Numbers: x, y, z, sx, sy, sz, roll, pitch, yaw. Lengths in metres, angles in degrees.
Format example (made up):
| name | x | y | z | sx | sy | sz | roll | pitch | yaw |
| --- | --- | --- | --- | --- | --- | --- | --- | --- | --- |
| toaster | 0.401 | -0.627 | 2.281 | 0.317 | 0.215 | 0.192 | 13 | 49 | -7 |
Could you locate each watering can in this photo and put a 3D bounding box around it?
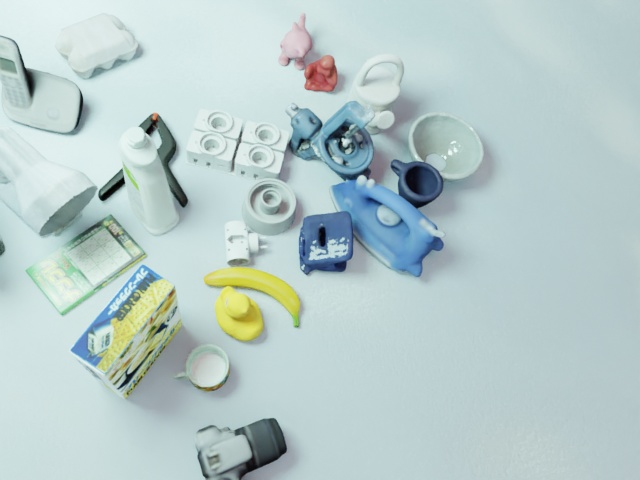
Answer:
| name | x | y | z | sx | sy | sz | roll | pitch | yaw |
| --- | --- | --- | --- | --- | --- | --- | --- | --- | --- |
| watering can | 0.120 | -0.308 | 1.194 | 0.101 | 0.194 | 0.172 | -25 | 73 | -20 |

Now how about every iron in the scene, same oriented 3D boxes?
| name | x | y | z | sx | sy | sz | roll | pitch | yaw |
| --- | --- | --- | --- | --- | --- | --- | --- | --- | --- |
| iron | 0.128 | -0.053 | 1.111 | 0.258 | 0.141 | 0.119 | 39 | 65 | 8 |

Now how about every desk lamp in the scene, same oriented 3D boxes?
| name | x | y | z | sx | sy | sz | roll | pitch | yaw |
| --- | --- | --- | --- | --- | --- | --- | --- | --- | --- |
| desk lamp | -0.474 | -0.085 | 0.966 | 0.203 | 0.213 | 0.118 | 39 | 65 | 8 |

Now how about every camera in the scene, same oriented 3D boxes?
| name | x | y | z | sx | sy | sz | roll | pitch | yaw |
| --- | --- | --- | --- | --- | --- | --- | --- | --- | --- |
| camera | -0.117 | 0.350 | 0.905 | 0.137 | 0.100 | 0.143 | -18 | 71 | -18 |

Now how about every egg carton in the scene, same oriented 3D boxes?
| name | x | y | z | sx | sy | sz | roll | pitch | yaw |
| --- | --- | --- | --- | --- | --- | --- | --- | --- | --- |
| egg carton | -0.464 | -0.406 | 1.192 | 0.150 | 0.069 | 0.107 | -35 | 77 | -23 |

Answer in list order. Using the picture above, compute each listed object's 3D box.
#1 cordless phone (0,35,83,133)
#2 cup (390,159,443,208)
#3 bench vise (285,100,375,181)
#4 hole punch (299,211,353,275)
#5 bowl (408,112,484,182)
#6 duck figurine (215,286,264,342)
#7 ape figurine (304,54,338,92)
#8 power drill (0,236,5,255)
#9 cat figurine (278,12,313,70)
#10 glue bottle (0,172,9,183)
| name | x | y | z | sx | sy | sz | roll | pitch | yaw |
| --- | --- | --- | --- | --- | --- | --- | --- | --- | --- |
| cordless phone | -0.527 | -0.291 | 1.064 | 0.147 | 0.185 | 0.094 | 12 | 64 | -6 |
| cup | 0.183 | -0.108 | 1.173 | 0.117 | 0.095 | 0.092 | 38 | 65 | 7 |
| bench vise | 0.021 | -0.206 | 1.115 | 0.207 | 0.219 | 0.121 | 20 | 64 | -2 |
| hole punch | 0.010 | 0.004 | 1.090 | 0.101 | 0.091 | 0.108 | 3 | 66 | -10 |
| bowl | 0.261 | -0.188 | 1.235 | 0.167 | 0.074 | 0.167 | 4 | 66 | -9 |
| duck figurine | -0.141 | 0.126 | 1.009 | 0.078 | 0.086 | 0.104 | -36 | 77 | -23 |
| ape figurine | 0.009 | -0.370 | 1.257 | 0.077 | 0.092 | 0.076 | 45 | 66 | 10 |
| power drill | -0.595 | -0.046 | 0.928 | 0.076 | 0.208 | 0.229 | -27 | 74 | -21 |
| cat figurine | -0.050 | -0.442 | 1.263 | 0.067 | 0.117 | 0.128 | 15 | 64 | -4 |
| glue bottle | -0.583 | -0.156 | 0.999 | 0.078 | 0.173 | 0.037 | 4 | 65 | -9 |
